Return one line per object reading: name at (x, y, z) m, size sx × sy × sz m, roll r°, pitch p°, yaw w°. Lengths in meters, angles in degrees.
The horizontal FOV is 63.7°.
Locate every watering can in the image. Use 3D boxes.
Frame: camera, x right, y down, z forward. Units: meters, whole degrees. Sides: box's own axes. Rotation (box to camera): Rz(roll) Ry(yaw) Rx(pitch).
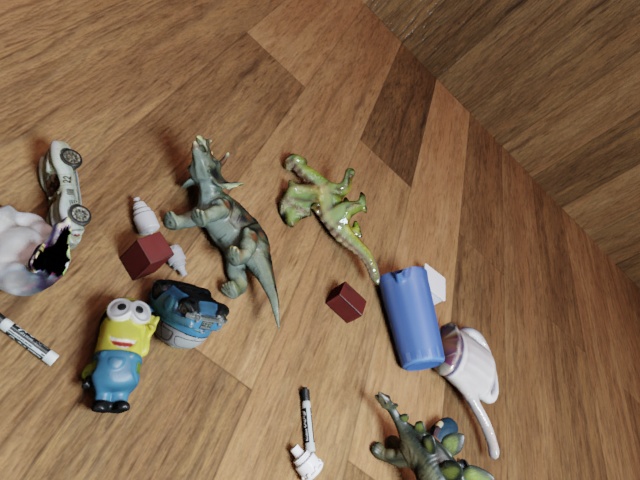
watering can at (0.391, 0.362, 1.345) m, size 0.222 × 0.102 × 0.356 m, roll 35°, pitch 40°, yaw -19°

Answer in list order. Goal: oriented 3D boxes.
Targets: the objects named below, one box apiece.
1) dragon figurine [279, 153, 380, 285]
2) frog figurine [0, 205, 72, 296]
dragon figurine at (0.004, -0.067, 1.331) m, size 0.243 × 0.119 × 0.418 m, roll -2°, pitch 59°, yaw -27°
frog figurine at (-0.471, 0.013, 0.779) m, size 0.159 × 0.120 × 0.141 m, roll 8°, pitch 55°, yaw 3°
